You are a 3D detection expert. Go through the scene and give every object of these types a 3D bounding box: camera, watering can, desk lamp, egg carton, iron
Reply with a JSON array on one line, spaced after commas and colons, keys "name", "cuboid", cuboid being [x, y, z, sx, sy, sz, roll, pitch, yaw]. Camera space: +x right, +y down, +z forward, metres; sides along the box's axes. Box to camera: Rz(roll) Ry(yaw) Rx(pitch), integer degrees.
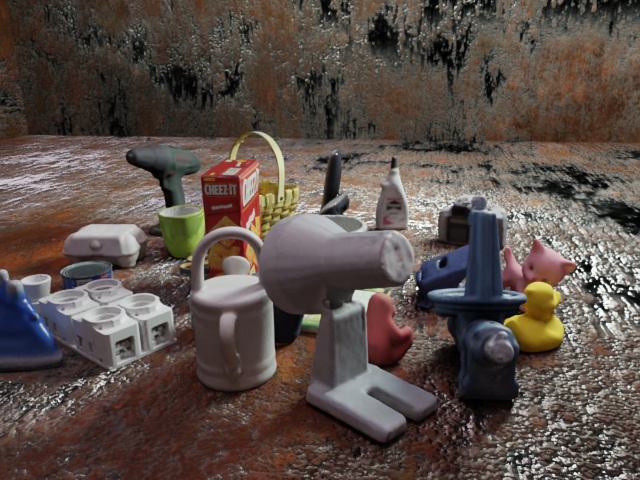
[{"name": "camera", "cuboid": [0.345, -0.050, 1.260, 0.142, 0.101, 0.137, 8, 19, 26]}, {"name": "watering can", "cuboid": [-0.111, 0.075, 0.713, 0.101, 0.194, 0.172, -9, 19, -25]}, {"name": "desk lamp", "cuboid": [0.032, 0.082, 0.654, 0.202, 0.214, 0.118, 16, 24, 42]}, {"name": "egg carton", "cuboid": [-0.424, 0.012, 1.136, 0.150, 0.069, 0.107, 0, 17, 2]}, {"name": "iron", "cuboid": [-0.461, 0.087, 0.773, 0.257, 0.141, 0.119, 5, 18, 17]}]

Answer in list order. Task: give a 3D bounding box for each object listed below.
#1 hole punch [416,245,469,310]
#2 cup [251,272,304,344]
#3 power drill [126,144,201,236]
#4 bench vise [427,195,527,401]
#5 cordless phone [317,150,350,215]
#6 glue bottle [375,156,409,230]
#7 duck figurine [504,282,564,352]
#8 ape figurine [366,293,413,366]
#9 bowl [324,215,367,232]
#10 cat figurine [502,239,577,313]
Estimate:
[{"name": "hole punch", "cuboid": [0.207, 0.057, 0.933, 0.101, 0.091, 0.109, 2, 17, 9]}, {"name": "cup", "cuboid": [-0.056, 0.092, 0.822, 0.091, 0.095, 0.118, 0, 17, 3]}, {"name": "power drill", "cuboid": [-0.355, -0.121, 1.328, 0.075, 0.208, 0.230, 6, 18, 21]}, {"name": "bench vise", "cuboid": [0.207, 0.066, 0.688, 0.122, 0.220, 0.207, -5, 18, -13]}, {"name": "cordless phone", "cuboid": [0.018, -0.108, 1.315, 0.094, 0.185, 0.148, 3, 18, 10]}, {"name": "glue bottle", "cuboid": [0.169, -0.109, 1.334, 0.078, 0.173, 0.037, -3, 18, -9]}, {"name": "duck figurine", "cuboid": [0.297, 0.102, 0.796, 0.105, 0.086, 0.077, -11, 20, -31]}, {"name": "ape figurine", "cuboid": [0.081, 0.113, 0.755, 0.077, 0.092, 0.076, 14, 23, 39]}, {"name": "bowl", "cuboid": [0.010, 0.004, 1.139, 0.167, 0.075, 0.167, 0, 17, 0]}, {"name": "cat figurine", "cuboid": [0.337, 0.049, 0.910, 0.067, 0.118, 0.127, -9, 19, -25]}]
